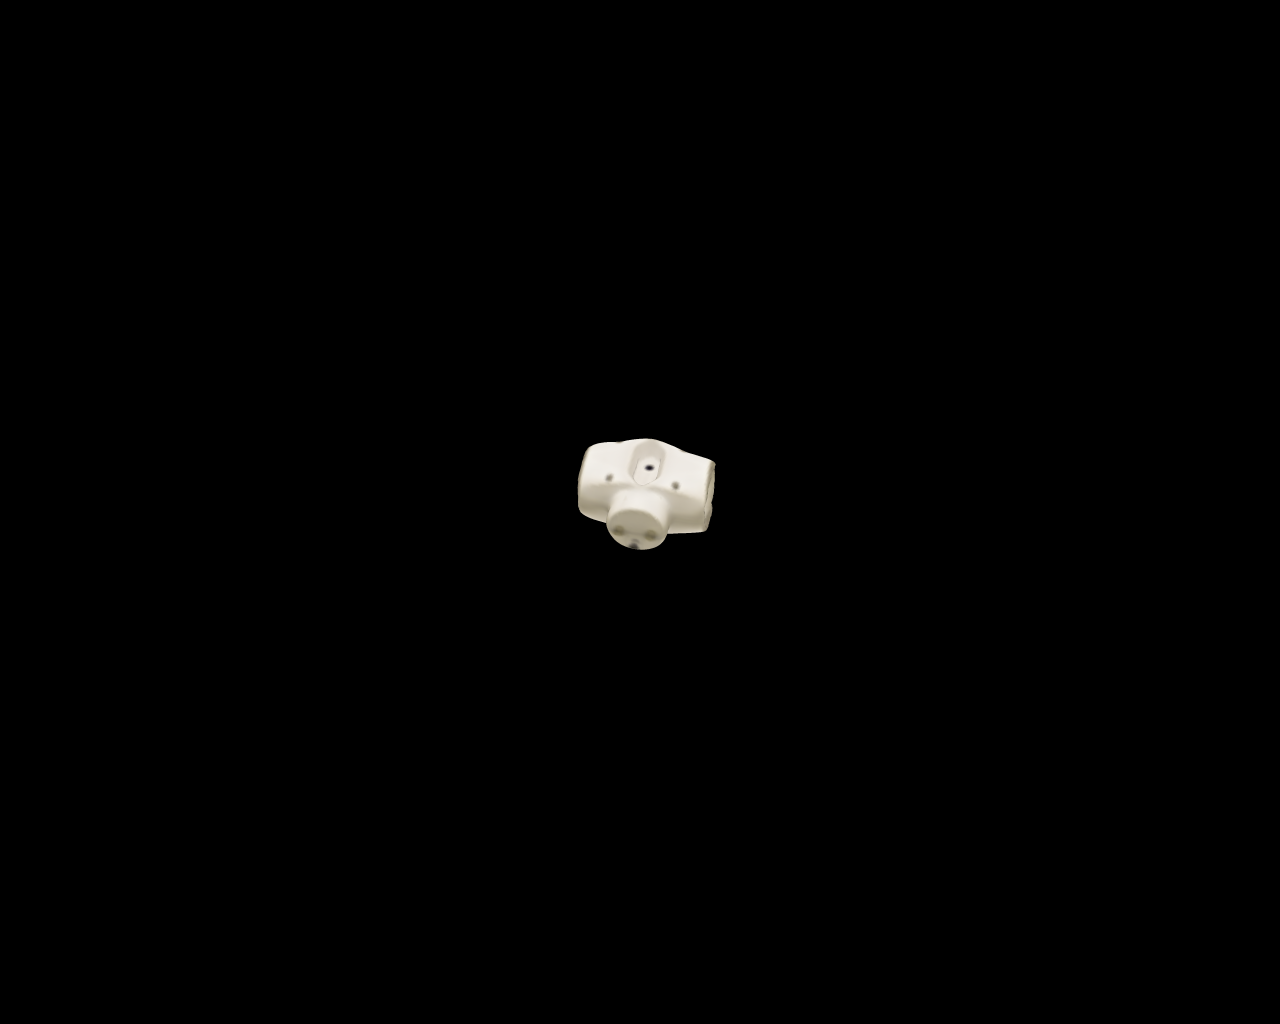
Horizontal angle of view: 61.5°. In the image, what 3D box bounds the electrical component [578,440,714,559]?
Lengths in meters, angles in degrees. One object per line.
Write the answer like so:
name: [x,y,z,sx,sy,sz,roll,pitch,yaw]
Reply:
electrical component: [0.001,-0.003,0.650,0.077,0.079,0.043,9,-43,8]
